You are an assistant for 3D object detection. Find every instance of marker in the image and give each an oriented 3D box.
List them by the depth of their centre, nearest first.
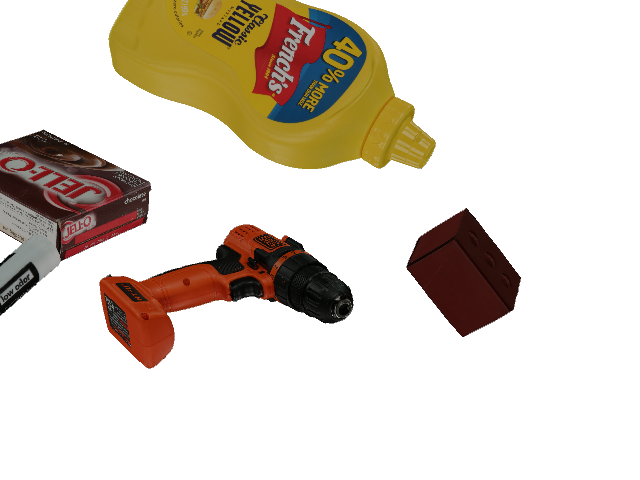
[{"bbox_3d":[-0.162,0.039,0.473,0.020,0.020,0.121,0,35,39],"label":"marker"}]

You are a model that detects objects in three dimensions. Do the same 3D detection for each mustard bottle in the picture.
[{"bbox_3d":[-0.020,-0.095,0.618,0.192,0.096,0.058,31,-25,10],"label":"mustard bottle"}]

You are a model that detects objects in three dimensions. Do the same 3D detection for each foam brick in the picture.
[{"bbox_3d":[0.115,0.026,0.848,0.051,0.078,0.053,-32,14,30],"label":"foam brick"}]

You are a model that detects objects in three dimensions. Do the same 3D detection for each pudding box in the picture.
[{"bbox_3d":[-0.192,-0.034,0.755,0.114,0.039,0.089,24,30,26],"label":"pudding box"}]

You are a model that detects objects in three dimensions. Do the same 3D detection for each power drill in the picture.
[{"bbox_3d":[-0.086,0.051,0.948,0.187,0.057,0.185,-18,26,-29],"label":"power drill"}]
